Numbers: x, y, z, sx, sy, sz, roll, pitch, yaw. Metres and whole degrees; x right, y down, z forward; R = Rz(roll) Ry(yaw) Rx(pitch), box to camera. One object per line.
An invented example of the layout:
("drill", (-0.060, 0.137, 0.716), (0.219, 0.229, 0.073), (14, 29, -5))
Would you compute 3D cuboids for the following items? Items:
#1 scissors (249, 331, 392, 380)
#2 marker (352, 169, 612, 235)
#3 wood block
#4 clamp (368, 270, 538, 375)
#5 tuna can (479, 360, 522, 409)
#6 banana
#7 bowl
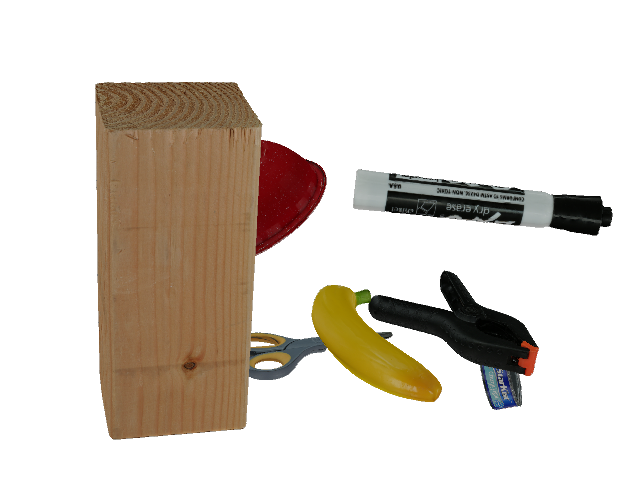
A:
("scissors", (-0.008, 0.128, 1.209), (0.201, 0.016, 0.096), (1, 25, -9))
("marker", (0.076, -0.018, 0.503), (0.121, 0.020, 0.020), (6, 0, 2))
("wood block", (-0.093, 0.012, 0.671), (0.090, 0.206, 0.090), (-2, 26, -15))
("clamp", (0.146, 0.078, 1.045), (0.172, 0.039, 0.120), (26, 38, 32))
("tuna can", (0.214, 0.157, 1.270), (0.034, 0.086, 0.086), (-13, -4, 16))
("banana", (0.034, 0.075, 0.857), (0.069, 0.037, 0.198), (-5, 22, -13))
("bowl", (-0.078, -0.045, 0.984), (0.162, 0.055, 0.162), (-22, 30, 14))
